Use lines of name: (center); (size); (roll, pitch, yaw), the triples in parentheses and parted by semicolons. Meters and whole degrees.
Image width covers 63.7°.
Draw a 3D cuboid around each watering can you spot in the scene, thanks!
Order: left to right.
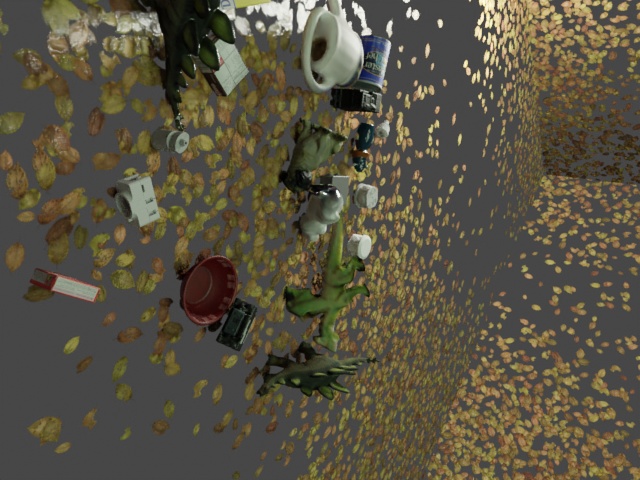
watering can: (0.037, -0.549, 1.363); (0.223, 0.104, 0.348); (12, 89, -56)

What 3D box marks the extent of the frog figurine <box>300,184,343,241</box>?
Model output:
frog figurine: (0.004, -0.072, 1.430); (0.123, 0.138, 0.157); (-14, 112, -33)

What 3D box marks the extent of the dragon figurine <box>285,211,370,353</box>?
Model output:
dragon figurine: (0.008, 0.137, 1.505); (0.245, 0.122, 0.405); (-24, 109, -27)
